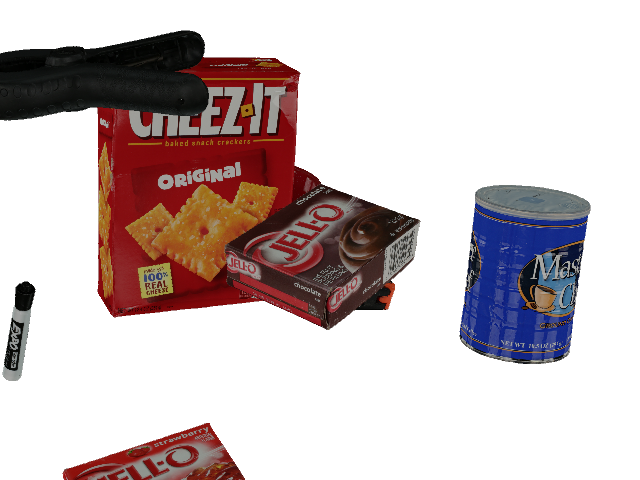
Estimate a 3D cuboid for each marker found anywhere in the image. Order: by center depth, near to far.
[{"bbox_3d":[-0.299,0.090,1.059,0.020,0.121,0.020,13,33,-9],"label":"marker"}]

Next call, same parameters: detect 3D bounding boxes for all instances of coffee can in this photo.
[{"bbox_3d":[0.185,0.029,0.977,0.103,0.140,0.103,4,16,-1],"label":"coffee can"}]

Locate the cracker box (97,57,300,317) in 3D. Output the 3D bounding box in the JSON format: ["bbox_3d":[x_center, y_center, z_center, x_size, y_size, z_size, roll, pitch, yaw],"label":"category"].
[{"bbox_3d":[-0.108,-0.048,0.929,0.164,0.214,0.072,-4,21,-23],"label":"cracker box"}]

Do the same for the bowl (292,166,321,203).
[{"bbox_3d":[-0.080,-0.047,1.315,0.162,0.055,0.162,4,25,-2],"label":"bowl"}]

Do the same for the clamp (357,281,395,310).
[{"bbox_3d":[-0.028,0.030,1.120,0.210,0.036,0.164,23,35,11],"label":"clamp"}]

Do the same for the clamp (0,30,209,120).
[{"bbox_3d":[-0.148,-0.104,0.668,0.171,0.039,0.120,1,20,2],"label":"clamp"}]

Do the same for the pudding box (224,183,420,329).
[{"bbox_3d":[0.002,0.008,0.745,0.090,0.039,0.113,23,36,30],"label":"pudding box"}]

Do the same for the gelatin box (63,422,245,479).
[{"bbox_3d":[-0.088,0.141,0.582,0.089,0.030,0.073,-15,27,-20],"label":"gelatin box"}]
